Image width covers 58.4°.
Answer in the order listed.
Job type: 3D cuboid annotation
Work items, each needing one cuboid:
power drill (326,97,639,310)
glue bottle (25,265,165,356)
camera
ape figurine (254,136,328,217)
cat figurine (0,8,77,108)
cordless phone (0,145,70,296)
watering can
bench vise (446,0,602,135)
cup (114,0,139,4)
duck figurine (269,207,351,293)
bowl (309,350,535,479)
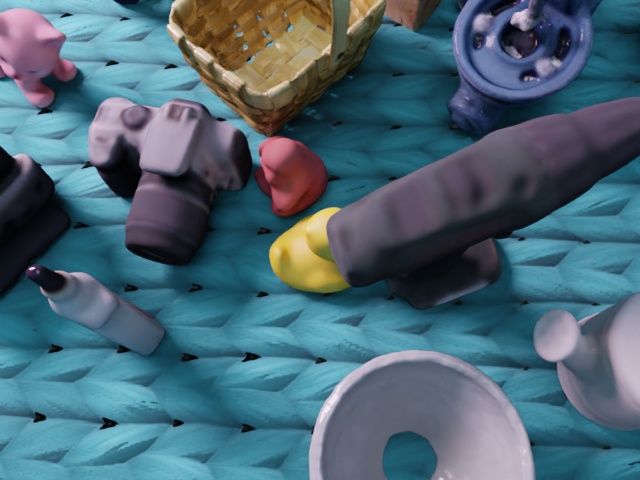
[{"bbox_3d":[0.117,-0.015,0.447,0.229,0.208,0.075,-21,71,-5],"label":"power drill"},{"bbox_3d":[-0.181,0.050,0.451,0.078,0.173,0.037,27,74,11],"label":"glue bottle"},{"bbox_3d":[-0.148,-0.055,0.526,0.143,0.101,0.137,11,71,6],"label":"camera"},{"bbox_3d":[-0.031,-0.066,0.531,0.076,0.092,0.078,5,71,4],"label":"ape figurine"},{"bbox_3d":[-0.305,-0.198,0.572,0.127,0.118,0.067,32,75,12],"label":"cat figurine"},{"bbox_3d":[-0.312,-0.033,0.478,0.094,0.185,0.148,31,74,12],"label":"cordless phone"},{"bbox_3d":[0.247,0.085,0.415,0.173,0.194,0.101,-13,71,-3],"label":"watering can"},{"bbox_3d":[0.197,-0.220,0.511,0.121,0.220,0.207,23,73,10],"label":"bench vise"},{"bbox_3d":[-0.215,-0.293,0.615,0.091,0.095,0.117,-18,71,-4],"label":"cup"},{"bbox_3d":[0.005,0.002,0.509,0.104,0.086,0.077,-13,71,-3],"label":"duck figurine"},{"bbox_3d":[0.076,0.175,0.452,0.167,0.075,0.167,0,71,2],"label":"bowl"}]
